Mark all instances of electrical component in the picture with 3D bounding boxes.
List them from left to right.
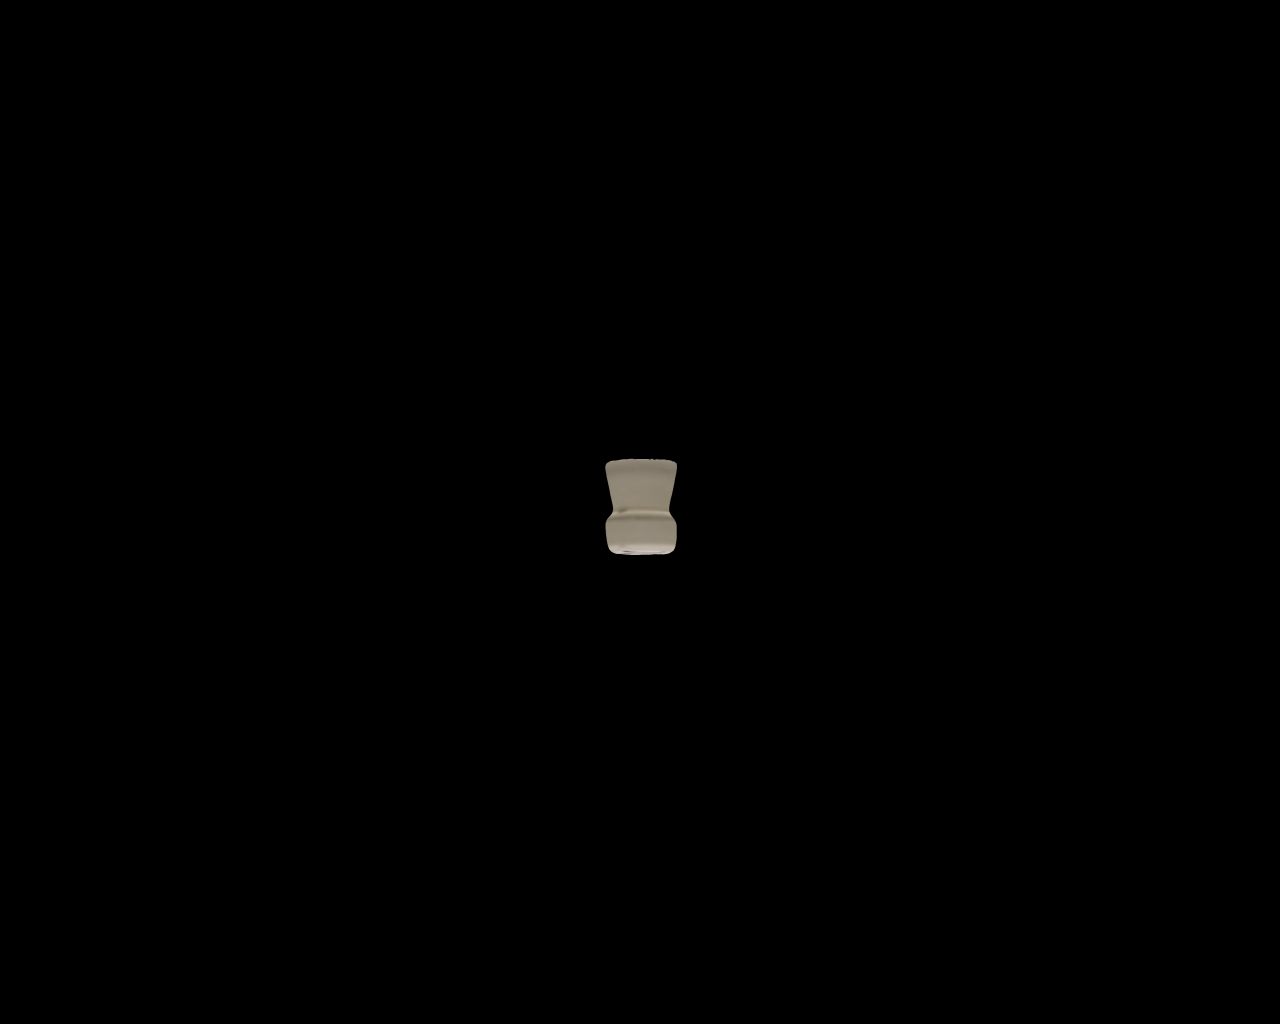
[{"bbox_3d":[0.001,-0.003,0.650,0.045,0.055,0.045,0,-5,0],"label":"electrical component"}]
